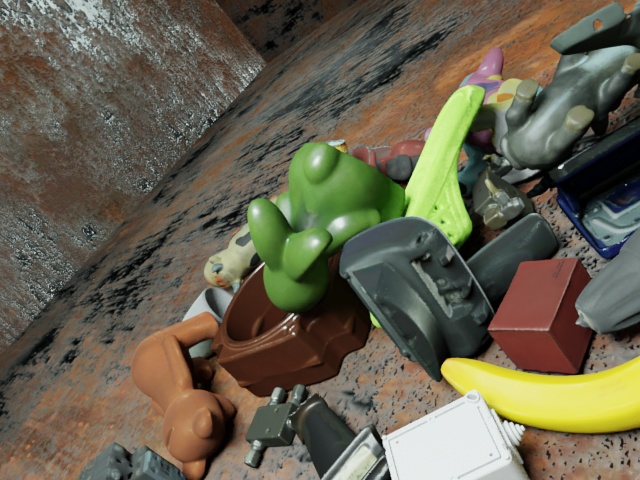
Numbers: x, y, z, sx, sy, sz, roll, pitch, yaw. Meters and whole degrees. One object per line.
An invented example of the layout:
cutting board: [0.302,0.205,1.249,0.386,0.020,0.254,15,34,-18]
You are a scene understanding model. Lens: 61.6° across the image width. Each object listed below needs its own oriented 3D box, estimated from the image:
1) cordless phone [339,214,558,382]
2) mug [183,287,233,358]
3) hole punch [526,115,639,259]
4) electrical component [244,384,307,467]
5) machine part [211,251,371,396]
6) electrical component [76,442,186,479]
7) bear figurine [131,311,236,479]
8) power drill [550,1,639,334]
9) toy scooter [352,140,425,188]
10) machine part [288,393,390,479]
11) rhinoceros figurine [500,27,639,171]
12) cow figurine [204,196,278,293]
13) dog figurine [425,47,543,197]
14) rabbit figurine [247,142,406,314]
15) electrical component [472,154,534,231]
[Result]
cordless phone: [0.125,0.018,0.478,0.184,0.146,0.089,-39,21,-5]
mug: [-0.182,0.131,0.847,0.107,0.080,0.110,-46,28,14]
hole punch: [0.266,-0.051,0.469,0.142,0.092,0.116,-37,-6,20]
electrical component: [-0.049,0.202,0.586,0.063,0.021,0.094,-21,31,41]
machine part: [-0.031,0.084,0.682,0.201,0.087,0.201,-24,29,34]
electrical component: [-0.213,0.287,0.582,0.134,0.114,0.058,-42,25,7]
bear figurine: [-0.158,0.193,0.687,0.132,0.120,0.196,-9,30,-41]
power drill: [0.244,-0.069,0.370,0.232,0.207,0.086,-29,-4,7]
toy scooter: [0.090,-0.094,0.715,0.184,0.075,0.135,-5,5,-2]
machine part: [0.014,0.191,0.490,0.084,0.039,0.139,-54,26,-6]
rhinoceros figurine: [0.251,-0.134,0.504,0.190,0.112,0.073,-41,58,-17]
cow figurine: [-0.124,0.016,0.955,0.195,0.085,0.127,-38,17,8]
dog figurine: [0.232,-0.170,0.682,0.192,0.108,0.219,-15,33,49]
rabbit figurine: [-0.001,-0.002,0.537,0.170,0.121,0.159,-67,-16,2]
electrical component: [0.190,-0.044,0.552,0.045,0.078,0.102,-55,7,38]
